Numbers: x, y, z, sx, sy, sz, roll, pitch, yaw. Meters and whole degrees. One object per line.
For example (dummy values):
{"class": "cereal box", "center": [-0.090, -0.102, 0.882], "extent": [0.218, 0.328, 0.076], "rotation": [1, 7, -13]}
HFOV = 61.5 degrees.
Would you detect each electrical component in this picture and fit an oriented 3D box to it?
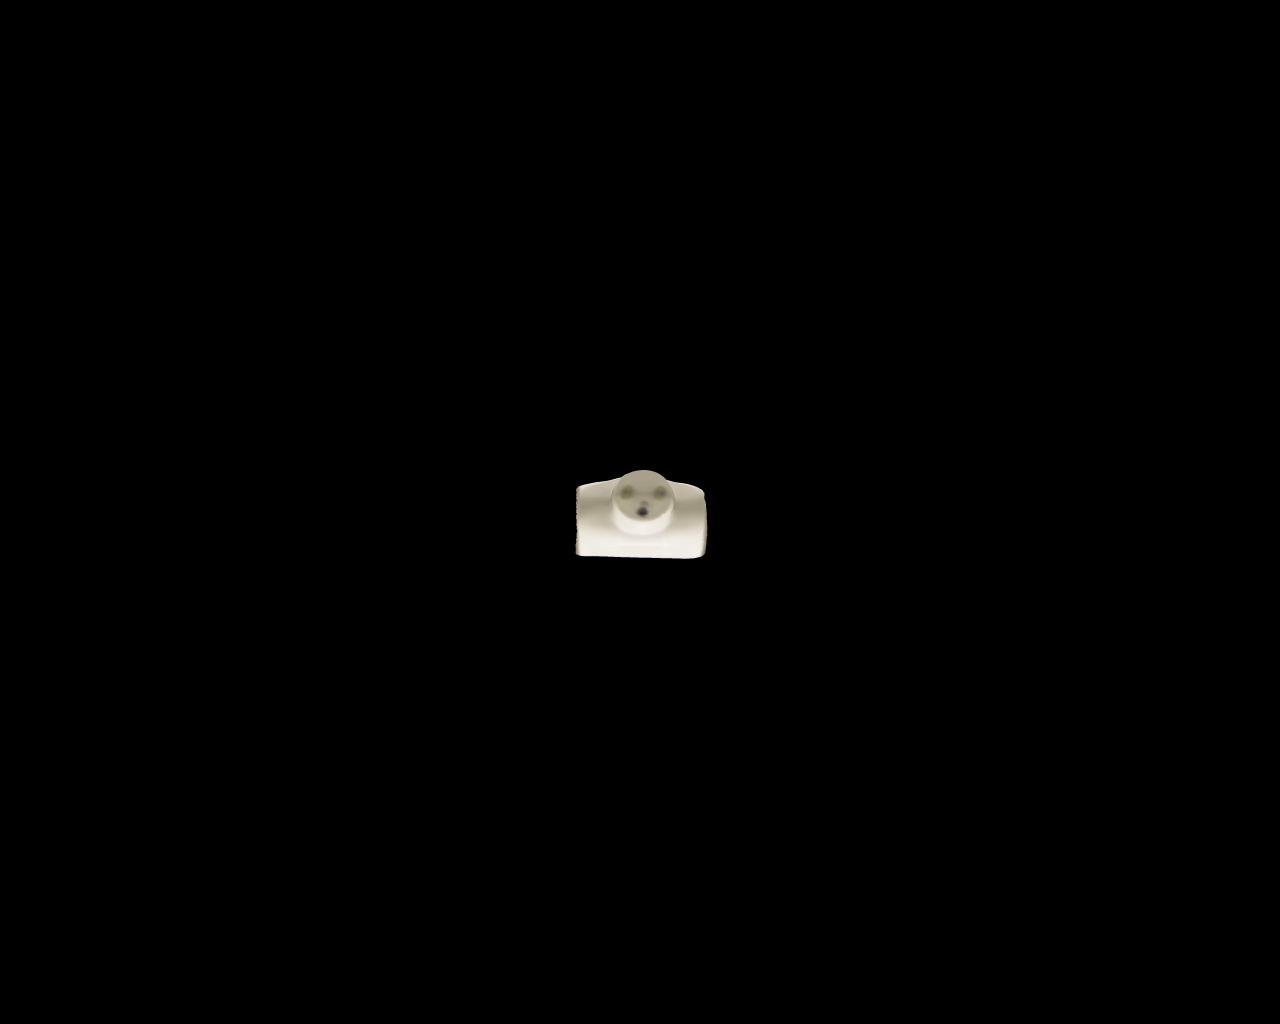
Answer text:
{"class": "electrical component", "center": [0.001, -0.003, 0.650], "extent": [0.077, 0.043, 0.079], "rotation": [1, -28, -2]}
